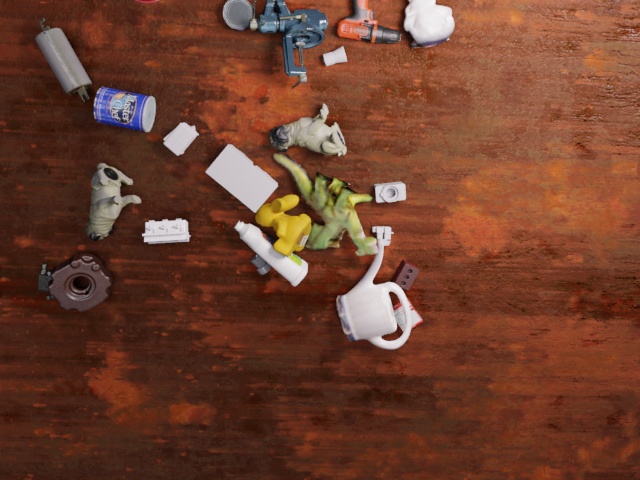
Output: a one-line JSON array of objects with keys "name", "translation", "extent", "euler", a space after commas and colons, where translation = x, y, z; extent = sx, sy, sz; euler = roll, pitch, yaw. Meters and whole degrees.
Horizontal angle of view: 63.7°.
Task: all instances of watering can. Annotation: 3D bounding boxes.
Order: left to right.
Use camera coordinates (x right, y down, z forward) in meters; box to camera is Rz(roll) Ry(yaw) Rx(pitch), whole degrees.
[{"name": "watering can", "translation": [0.151, 0.182, 1.591], "extent": [0.224, 0.105, 0.346], "euler": [-16, 96, 10]}]

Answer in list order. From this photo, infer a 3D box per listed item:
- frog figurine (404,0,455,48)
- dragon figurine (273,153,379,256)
[{"name": "frog figurine", "translation": [0.301, -0.625, 1.440], "extent": [0.137, 0.125, 0.157], "euler": [-7, 115, 18]}, {"name": "dragon figurine", "translation": [0.005, -0.078, 1.549], "extent": [0.411, 0.123, 0.240], "euler": [27, 106, 9]}]
